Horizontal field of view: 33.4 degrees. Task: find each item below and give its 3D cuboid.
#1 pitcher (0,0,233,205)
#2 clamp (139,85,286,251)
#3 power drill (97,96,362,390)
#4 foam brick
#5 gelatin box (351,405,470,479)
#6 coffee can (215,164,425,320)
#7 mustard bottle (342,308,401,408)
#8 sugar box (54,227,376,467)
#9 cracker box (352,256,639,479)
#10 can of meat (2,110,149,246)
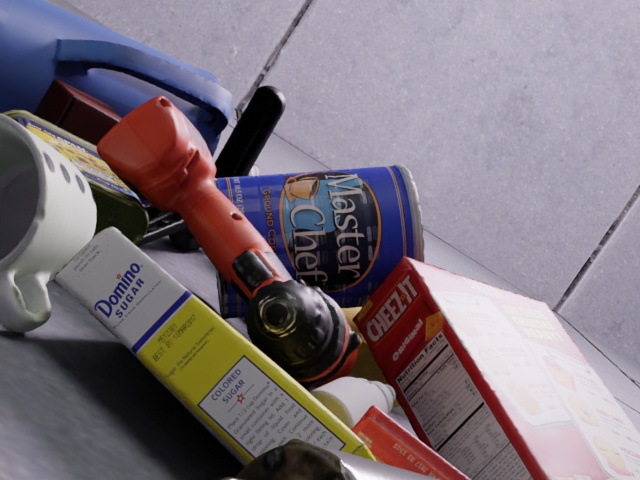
[{"bbox_3d":[-0.200,-0.126,0.876,0.242,0.149,0.145,22,24,-40],"label":"pitcher"},{"bbox_3d":[-0.095,-0.030,0.853,0.036,0.164,0.210,47,-14,10],"label":"clamp"},{"bbox_3d":[-0.051,0.006,0.623,0.188,0.057,0.184,52,-3,15],"label":"power drill"},{"bbox_3d":[-0.188,-0.071,0.795,0.051,0.078,0.053,26,10,-36],"label":"foam brick"},{"bbox_3d":[0.051,0.132,0.562,0.073,0.030,0.089,36,-16,26],"label":"gelatin box"},{"bbox_3d":[-0.005,0.001,0.767,0.140,0.103,0.103,-4,15,-7],"label":"coffee can"},{"bbox_3d":[0.005,0.058,0.842,0.096,0.058,0.192,11,19,-36],"label":"mustard bottle"},{"bbox_3d":[-0.046,0.070,0.522,0.176,0.048,0.093,40,-11,26],"label":"sugar box"},{"bbox_3d":[0.134,0.121,0.700,0.163,0.072,0.214,18,30,-41],"label":"cracker box"},{"bbox_3d":[-0.170,-0.033,0.707,0.102,0.057,0.084,27,11,-36],"label":"can of meat"}]
